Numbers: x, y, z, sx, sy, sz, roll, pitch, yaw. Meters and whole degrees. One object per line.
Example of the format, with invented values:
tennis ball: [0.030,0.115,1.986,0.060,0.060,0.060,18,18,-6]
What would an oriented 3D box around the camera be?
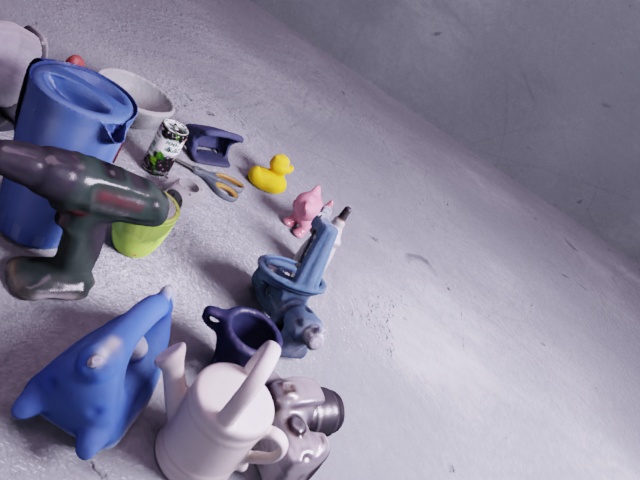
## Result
camera: [-0.022,0.240,0.758,0.137,0.100,0.143,10,37,-41]

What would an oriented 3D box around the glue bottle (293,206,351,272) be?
glue bottle: [0.010,0.004,1.092,0.037,0.173,0.078,15,33,-34]

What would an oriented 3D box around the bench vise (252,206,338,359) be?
bench vise: [-0.016,0.068,0.907,0.122,0.219,0.207,1,43,-48]

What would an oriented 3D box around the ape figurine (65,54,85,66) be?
ape figurine: [-0.492,-0.322,1.125,0.078,0.092,0.076,19,31,-29]

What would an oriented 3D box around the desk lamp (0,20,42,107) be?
desk lamp: [-0.525,-0.227,0.801,0.204,0.213,0.117,0,44,-49]

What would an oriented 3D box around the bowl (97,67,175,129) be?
bowl: [-0.394,-0.282,1.194,0.168,0.074,0.167,27,28,-16]

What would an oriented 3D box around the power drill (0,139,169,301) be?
power drill: [-0.315,-0.020,0.718,0.230,0.208,0.075,4,41,-46]

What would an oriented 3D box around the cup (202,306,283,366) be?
cup: [-0.123,0.148,0.794,0.118,0.095,0.091,31,27,-8]

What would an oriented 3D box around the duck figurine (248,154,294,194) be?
duck figurine: [-0.107,-0.160,1.317,0.105,0.086,0.077,9,37,-42]

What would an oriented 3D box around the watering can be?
watering can: [-0.109,0.184,0.643,0.173,0.194,0.101,25,29,-21]

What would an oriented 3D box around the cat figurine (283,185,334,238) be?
cat figurine: [-0.017,-0.065,1.232,0.128,0.117,0.067,-5,47,-52]

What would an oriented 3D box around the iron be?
iron: [-0.225,0.119,0.672,0.119,0.141,0.258,34,27,-3]

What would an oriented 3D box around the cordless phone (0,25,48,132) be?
cordless phone: [-0.509,-0.284,0.943,0.147,0.185,0.094,40,27,8]

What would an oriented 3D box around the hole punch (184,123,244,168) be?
hole punch: [-0.240,-0.224,1.261,0.109,0.091,0.101,2,42,-48]
